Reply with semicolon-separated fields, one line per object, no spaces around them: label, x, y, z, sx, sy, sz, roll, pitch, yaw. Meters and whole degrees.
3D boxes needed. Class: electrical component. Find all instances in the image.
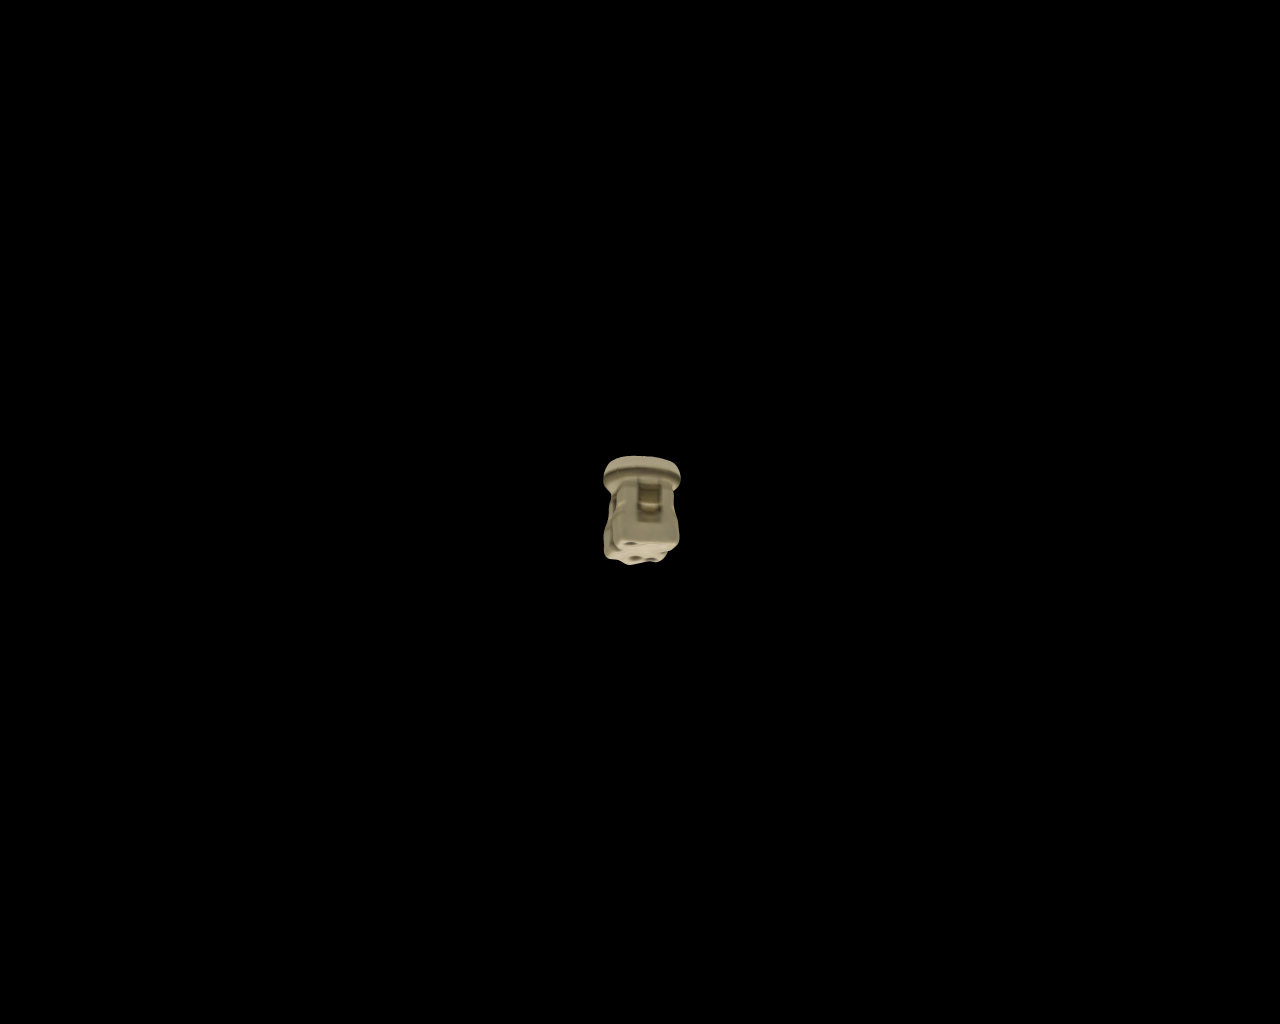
electrical component;0.001;-0.003;0.650;0.048;0.055;0.066;5;-19;-15
